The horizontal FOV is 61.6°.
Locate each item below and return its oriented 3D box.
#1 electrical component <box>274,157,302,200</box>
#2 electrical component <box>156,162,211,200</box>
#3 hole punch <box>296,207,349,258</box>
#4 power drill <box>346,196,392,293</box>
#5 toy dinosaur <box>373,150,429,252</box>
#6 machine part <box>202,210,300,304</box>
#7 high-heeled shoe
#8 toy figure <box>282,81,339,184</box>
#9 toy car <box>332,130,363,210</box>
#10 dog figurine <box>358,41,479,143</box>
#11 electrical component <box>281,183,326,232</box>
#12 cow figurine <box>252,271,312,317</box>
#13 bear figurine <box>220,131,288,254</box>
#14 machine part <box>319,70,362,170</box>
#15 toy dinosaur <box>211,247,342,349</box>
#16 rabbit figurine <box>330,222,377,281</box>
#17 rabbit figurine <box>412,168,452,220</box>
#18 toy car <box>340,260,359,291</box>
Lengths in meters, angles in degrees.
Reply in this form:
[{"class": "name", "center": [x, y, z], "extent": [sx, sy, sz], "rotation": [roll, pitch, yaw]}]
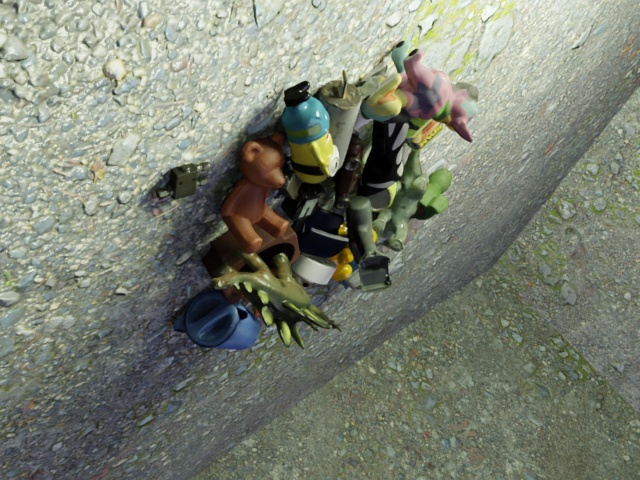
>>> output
[{"class": "electrical component", "center": [-0.070, -0.119, 1.080], "extent": [0.078, 0.045, 0.102], "rotation": [-68, 161, -6]}, {"class": "electrical component", "center": [-0.226, -0.098, 0.890], "extent": [0.094, 0.021, 0.063], "rotation": [-23, 153, -34]}, {"class": "hole punch", "center": [-0.003, -0.004, 1.279], "extent": [0.142, 0.092, 0.115], "rotation": [14, 126, -25]}, {"class": "power drill", "center": [0.111, 0.027, 1.265], "extent": [0.086, 0.207, 0.231], "rotation": [-7, 128, 2]}, {"class": "toy dinosaur", "center": [0.226, -0.112, 1.475], "extent": [0.404, 0.131, 0.192], "rotation": [-65, 178, 27]}, {"class": "machine part", "center": [-0.149, 0.037, 1.189], "extent": [0.201, 0.087, 0.200], "rotation": [-36, 158, -14]}, {"class": "high-heeled shoe", "center": [0.120, -0.181, 1.168], "extent": [0.145, 0.086, 0.248], "rotation": [-1, 137, -46]}, {"class": "toy figure", "center": [-0.022, -0.182, 0.940], "extent": [0.082, 0.089, 0.179], "rotation": [-58, 141, -35]}, {"class": "toy car", "center": [0.061, -0.147, 1.162], "extent": [0.053, 0.089, 0.202], "rotation": [-2, 147, -7]}, {"class": "dog figurine", "center": [0.196, -0.252, 1.016], "extent": [0.191, 0.109, 0.219], "rotation": [-45, 118, 8]}, {"class": "electrical component", "center": [-0.043, -0.074, 1.195], "extent": [0.075, 0.048, 0.119], "rotation": [-20, 151, -39]}, {"class": "cow figurine", "center": [-0.097, 0.110, 1.395], "extent": [0.195, 0.127, 0.085], "rotation": [-17, 151, -16]}, {"class": "bear figurine", "center": [-0.103, -0.090, 0.972], "extent": [0.120, 0.132, 0.195], "rotation": [-33, 166, -49]}, {"class": "machine part", "center": [0.024, -0.208, 1.007], "extent": [0.079, 0.079, 0.243], "rotation": [-28, 156, -28]}, {"class": "toy dinosaur", "center": [-0.073, 0.127, 1.107], "extent": [0.105, 0.199, 0.471], "rotation": [-42, 157, 12]}, {"class": "rabbit figurine", "center": [0.062, 0.006, 1.431], "extent": [0.173, 0.122, 0.162], "rotation": [-26, 139, 17]}, {"class": "rabbit figurine", "center": [0.340, -0.136, 1.614], "extent": [0.170, 0.121, 0.159], "rotation": [-46, 166, -26]}, {"class": "toy car", "center": [0.108, 0.107, 1.715], "extent": [0.109, 0.103, 0.161], "rotation": [-41, 160, -1]}]
